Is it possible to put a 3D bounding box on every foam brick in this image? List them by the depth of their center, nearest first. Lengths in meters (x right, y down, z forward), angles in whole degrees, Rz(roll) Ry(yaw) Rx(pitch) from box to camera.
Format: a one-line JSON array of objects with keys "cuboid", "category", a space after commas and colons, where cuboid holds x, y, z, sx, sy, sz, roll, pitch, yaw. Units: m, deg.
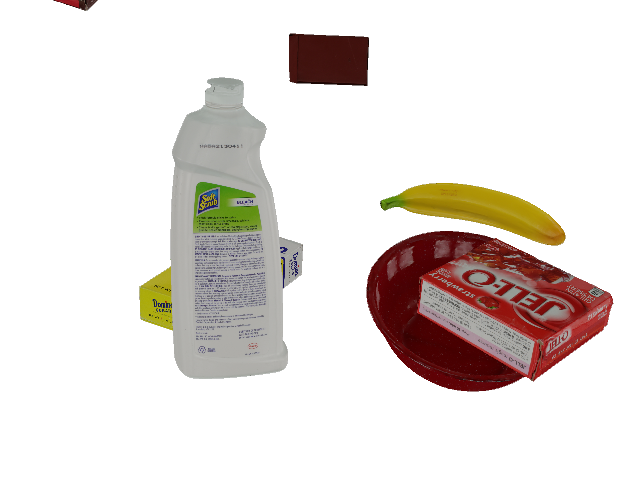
[{"cuboid": [0.008, -0.190, 1.123, 0.078, 0.051, 0.053, 1, 11, -10], "category": "foam brick"}]

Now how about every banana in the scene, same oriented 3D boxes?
[{"cuboid": [0.166, -0.029, 1.123, 0.198, 0.037, 0.069, 10, 39, 24], "category": "banana"}]

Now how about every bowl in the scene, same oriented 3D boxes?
[{"cuboid": [0.113, 0.066, 0.847, 0.162, 0.055, 0.162, 4, 42, -4], "category": "bowl"}]

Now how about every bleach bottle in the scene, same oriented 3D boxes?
[{"cuboid": [-0.074, -0.010, 0.896, 0.102, 0.251, 0.068, -3, 21, -17], "category": "bleach bottle"}]

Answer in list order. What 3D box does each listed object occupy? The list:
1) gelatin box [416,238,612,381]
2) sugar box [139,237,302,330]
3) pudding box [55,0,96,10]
[{"cuboid": [0.114, 0.037, 0.628, 0.073, 0.030, 0.089, -24, 40, -38], "category": "gelatin box"}, {"cuboid": [-0.100, 0.041, 1.118, 0.093, 0.048, 0.176, 15, 31, 24], "category": "sugar box"}, {"cuboid": [-0.193, -0.223, 0.806, 0.090, 0.039, 0.113, 18, 38, 5], "category": "pudding box"}]
